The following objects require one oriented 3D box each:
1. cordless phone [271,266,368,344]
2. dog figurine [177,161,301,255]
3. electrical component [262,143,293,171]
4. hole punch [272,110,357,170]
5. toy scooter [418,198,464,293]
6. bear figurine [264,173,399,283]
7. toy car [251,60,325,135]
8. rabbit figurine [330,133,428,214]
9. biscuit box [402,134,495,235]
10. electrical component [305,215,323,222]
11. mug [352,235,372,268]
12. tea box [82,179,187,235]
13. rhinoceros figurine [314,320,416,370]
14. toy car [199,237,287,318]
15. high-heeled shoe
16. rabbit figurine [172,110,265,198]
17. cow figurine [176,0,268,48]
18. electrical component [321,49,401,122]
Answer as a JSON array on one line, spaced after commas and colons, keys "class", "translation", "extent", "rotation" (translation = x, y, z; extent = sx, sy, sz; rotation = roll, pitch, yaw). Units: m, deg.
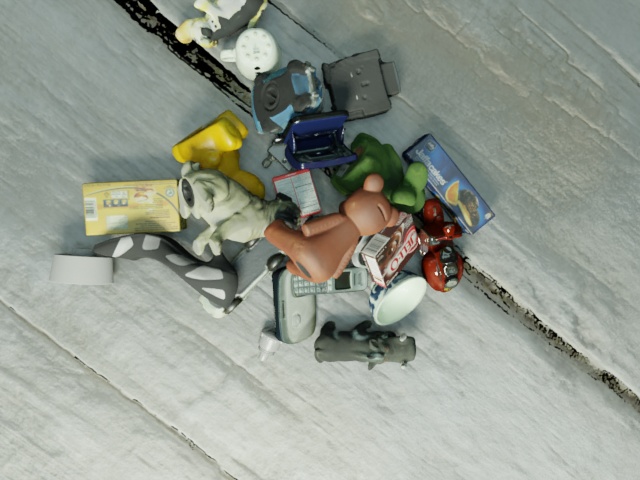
[{"class": "cordless phone", "translation": [0.001, 0.114, 1.015], "extent": [0.184, 0.089, 0.146], "rotation": [-3, 95, -10]}, {"class": "dog figurine", "translation": [-0.133, -0.069, 0.928], "extent": [0.190, 0.121, 0.172], "rotation": [-23, 112, -33]}, {"class": "electrical component", "translation": [-0.063, -0.161, 1.013], "extent": [0.063, 0.021, 0.094], "rotation": [44, 90, -6]}, {"class": "hole punch", "translation": [-0.003, -0.165, 0.950], "extent": [0.142, 0.116, 0.092], "rotation": [-14, 88, -14]}, {"class": "toy scooter", "translation": [0.226, 0.015, 0.988], "extent": [0.075, 0.135, 0.183], "rotation": [-11, 97, -3]}, {"class": "bear figurine", "translation": [0.026, -0.024, 0.896], "extent": [0.196, 0.132, 0.120], "rotation": [-47, 128, -16]}, {"class": "toy car", "translation": [-0.046, -0.253, 0.962], "extent": [0.162, 0.103, 0.109], "rotation": [-16, 83, 43]}, {"class": "rabbit figurine", "translation": [0.133, -0.110, 0.977], "extent": [0.170, 0.159, 0.121], "rotation": [31, 83, -20]}, {"class": "biscuit box", "translation": [0.240, -0.104, 1.015], "extent": [0.063, 0.059, 0.202], "rotation": [-40, 96, 1]}, {"class": "electrical component", "translation": [-0.002, -0.002, 1.019], "extent": [0.078, 0.045, 0.102], "rotation": [-33, 96, -1]}, {"class": "mug", "translation": [0.095, -0.002, 0.992], "extent": [0.107, 0.081, 0.109], "rotation": [8, 73, -38]}, {"class": "tea box", "translation": [-0.337, -0.061, 0.985], "extent": [0.170, 0.068, 0.098], "rotation": [-1, 96, -4]}, {"class": "rhinoceros figurine", "translation": [0.084, 0.197, 1.011], "extent": [0.190, 0.112, 0.073], "rotation": [1, 93, 5]}, {"class": "toy car", "translation": [-0.143, 0.061, 1.014], "extent": [0.073, 0.056, 0.202], "rotation": [44, 91, 1]}, {"class": "high-heeled shoe", "translation": [-0.271, 0.059, 0.953], "extent": [0.249, 0.086, 0.145], "rotation": [-5, 85, -1]}, {"class": "rabbit figurine", "translation": [-0.175, -0.123, 0.970], "extent": [0.162, 0.122, 0.173], "rotation": [-36, 115, 3]}, {"class": "cow figurine", "translation": [-0.175, -0.394, 0.957], "extent": [0.167, 0.068, 0.098], "rotation": [-39, 103, 18]}, {"class": "electrical component", "translation": [0.078, -0.283, 0.992], "extent": [0.134, 0.058, 0.114], "rotation": [-16, 98, -1]}]
